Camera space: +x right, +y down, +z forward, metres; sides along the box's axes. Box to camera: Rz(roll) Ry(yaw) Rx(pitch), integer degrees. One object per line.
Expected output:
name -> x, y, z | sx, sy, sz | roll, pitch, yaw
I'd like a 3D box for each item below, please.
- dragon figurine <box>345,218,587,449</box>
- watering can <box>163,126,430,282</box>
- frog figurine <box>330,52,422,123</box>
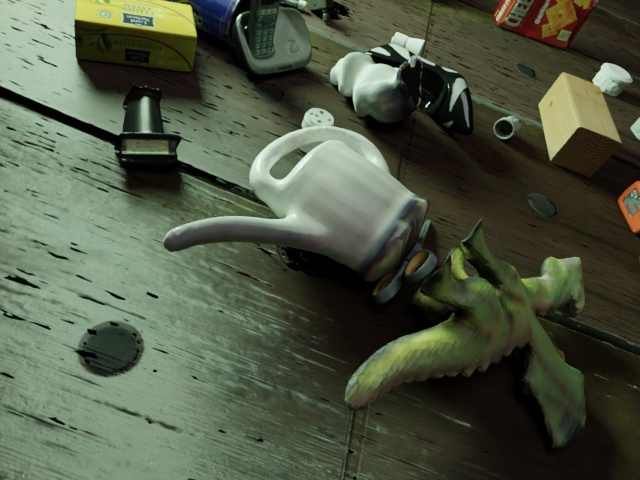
dragon figurine -> 0.210, 0.120, 0.580 | 0.244, 0.119, 0.417 | 43, 49, 7
watering can -> 0.002, -0.031, 0.617 | 0.225, 0.101, 0.354 | 35, 45, 9
frog figurine -> 0.089, -0.261, 0.886 | 0.159, 0.120, 0.140 | 4, 47, 30
